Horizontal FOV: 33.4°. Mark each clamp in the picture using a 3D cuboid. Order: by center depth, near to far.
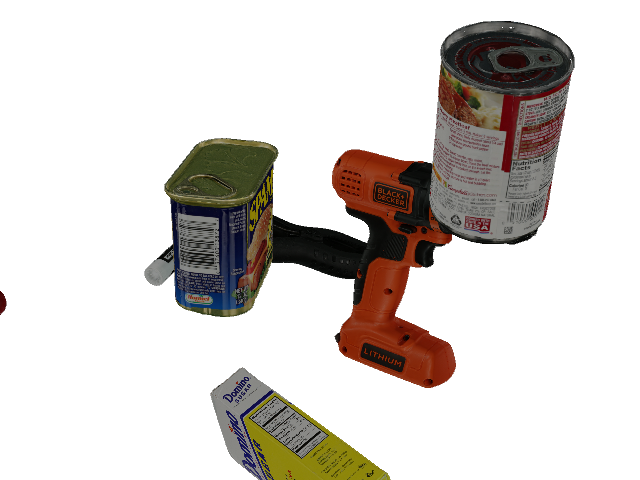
[{"bbox_3d":[-0.019,0.009,1.166,0.210,0.036,0.164,16,19,-6],"label":"clamp"}]

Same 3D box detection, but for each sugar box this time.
[{"bbox_3d":[-0.015,0.187,0.889,0.176,0.093,0.048,27,53,36],"label":"sugar box"}]

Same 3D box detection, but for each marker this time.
[{"bbox_3d":[-0.119,0.003,0.958,0.020,0.020,0.121,0,28,27],"label":"marker"}]

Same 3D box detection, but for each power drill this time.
[{"bbox_3d":[0.088,0.026,0.904,0.185,0.188,0.057,19,24,31],"label":"power drill"}]

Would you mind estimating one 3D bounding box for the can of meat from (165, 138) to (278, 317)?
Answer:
[{"bbox_3d":[-0.062,-0.010,0.699,0.057,0.084,0.102,6,26,8],"label":"can of meat"}]

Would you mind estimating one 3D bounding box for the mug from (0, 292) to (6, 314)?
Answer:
[{"bbox_3d":[-0.246,0.077,0.636,0.093,0.081,0.117,20,24,36],"label":"mug"}]

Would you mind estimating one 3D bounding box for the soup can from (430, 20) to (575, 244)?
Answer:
[{"bbox_3d":[0.095,-0.057,0.576,0.068,0.102,0.068,0,41,0],"label":"soup can"}]
